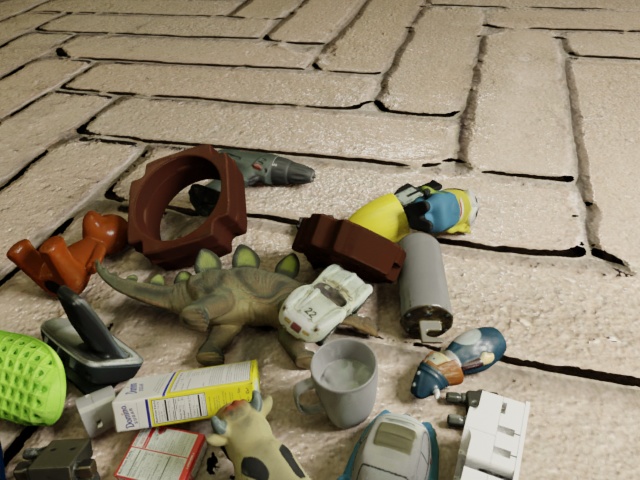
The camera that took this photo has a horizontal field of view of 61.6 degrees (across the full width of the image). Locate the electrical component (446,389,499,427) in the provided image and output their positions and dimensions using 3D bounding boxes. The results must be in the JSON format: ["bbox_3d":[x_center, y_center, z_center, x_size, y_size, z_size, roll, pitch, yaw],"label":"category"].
[{"bbox_3d":[0.210,0.221,0.690,0.094,0.021,0.063,3,39,9],"label":"electrical component"}]

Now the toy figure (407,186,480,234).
[{"bbox_3d":[0.216,-0.056,0.956,0.180,0.082,0.089,-13,35,-44],"label":"toy figure"}]

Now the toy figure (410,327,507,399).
[{"bbox_3d":[0.184,0.166,0.735,0.154,0.064,0.058,-20,72,-24],"label":"toy figure"}]

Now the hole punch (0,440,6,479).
[{"bbox_3d":[-0.393,0.268,0.607,0.092,0.115,0.142,-30,43,-19],"label":"hole punch"}]

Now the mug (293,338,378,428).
[{"bbox_3d":[0.023,0.193,0.675,0.109,0.107,0.081,-22,40,-15],"label":"mug"}]

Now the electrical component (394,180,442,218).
[{"bbox_3d":[0.182,-0.074,1.043,0.119,0.047,0.075,-28,45,-27],"label":"electrical component"}]

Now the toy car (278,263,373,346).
[{"bbox_3d":[0.013,0.082,0.741,0.074,0.056,0.202,35,27,14],"label":"toy car"}]

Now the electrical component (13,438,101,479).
[{"bbox_3d":[-0.317,0.280,0.649,0.102,0.045,0.078,-4,10,-5],"label":"electrical component"}]

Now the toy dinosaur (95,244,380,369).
[{"bbox_3d":[-0.141,0.093,0.825,0.472,0.104,0.199,8,32,0],"label":"toy dinosaur"}]

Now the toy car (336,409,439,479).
[{"bbox_3d":[0.084,0.252,0.600,0.109,0.102,0.162,13,43,18],"label":"toy car"}]

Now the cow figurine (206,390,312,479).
[{"bbox_3d":[-0.060,0.254,0.589,0.085,0.127,0.195,-24,45,-28],"label":"cow figurine"}]

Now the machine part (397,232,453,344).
[{"bbox_3d":[0.160,0.068,0.844,0.079,0.079,0.243,0,40,5],"label":"machine part"}]

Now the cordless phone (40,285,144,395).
[{"bbox_3d":[-0.335,0.120,0.736,0.147,0.184,0.089,24,51,30],"label":"cordless phone"}]

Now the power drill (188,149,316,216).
[{"bbox_3d":[-0.151,-0.119,1.106,0.232,0.085,0.207,19,48,25],"label":"power drill"}]

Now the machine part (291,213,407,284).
[{"bbox_3d":[0.044,0.018,0.845,0.180,0.179,0.056,16,77,23],"label":"machine part"}]

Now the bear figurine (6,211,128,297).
[{"bbox_3d":[-0.412,0.002,0.938,0.120,0.131,0.196,-2,42,28],"label":"bear figurine"}]

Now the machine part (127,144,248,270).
[{"bbox_3d":[-0.236,-0.057,0.962,0.202,0.087,0.201,-16,60,13],"label":"machine part"}]

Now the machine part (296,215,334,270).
[{"bbox_3d":[-0.002,-0.003,0.979,0.084,0.039,0.139,1,37,-3],"label":"machine part"}]
